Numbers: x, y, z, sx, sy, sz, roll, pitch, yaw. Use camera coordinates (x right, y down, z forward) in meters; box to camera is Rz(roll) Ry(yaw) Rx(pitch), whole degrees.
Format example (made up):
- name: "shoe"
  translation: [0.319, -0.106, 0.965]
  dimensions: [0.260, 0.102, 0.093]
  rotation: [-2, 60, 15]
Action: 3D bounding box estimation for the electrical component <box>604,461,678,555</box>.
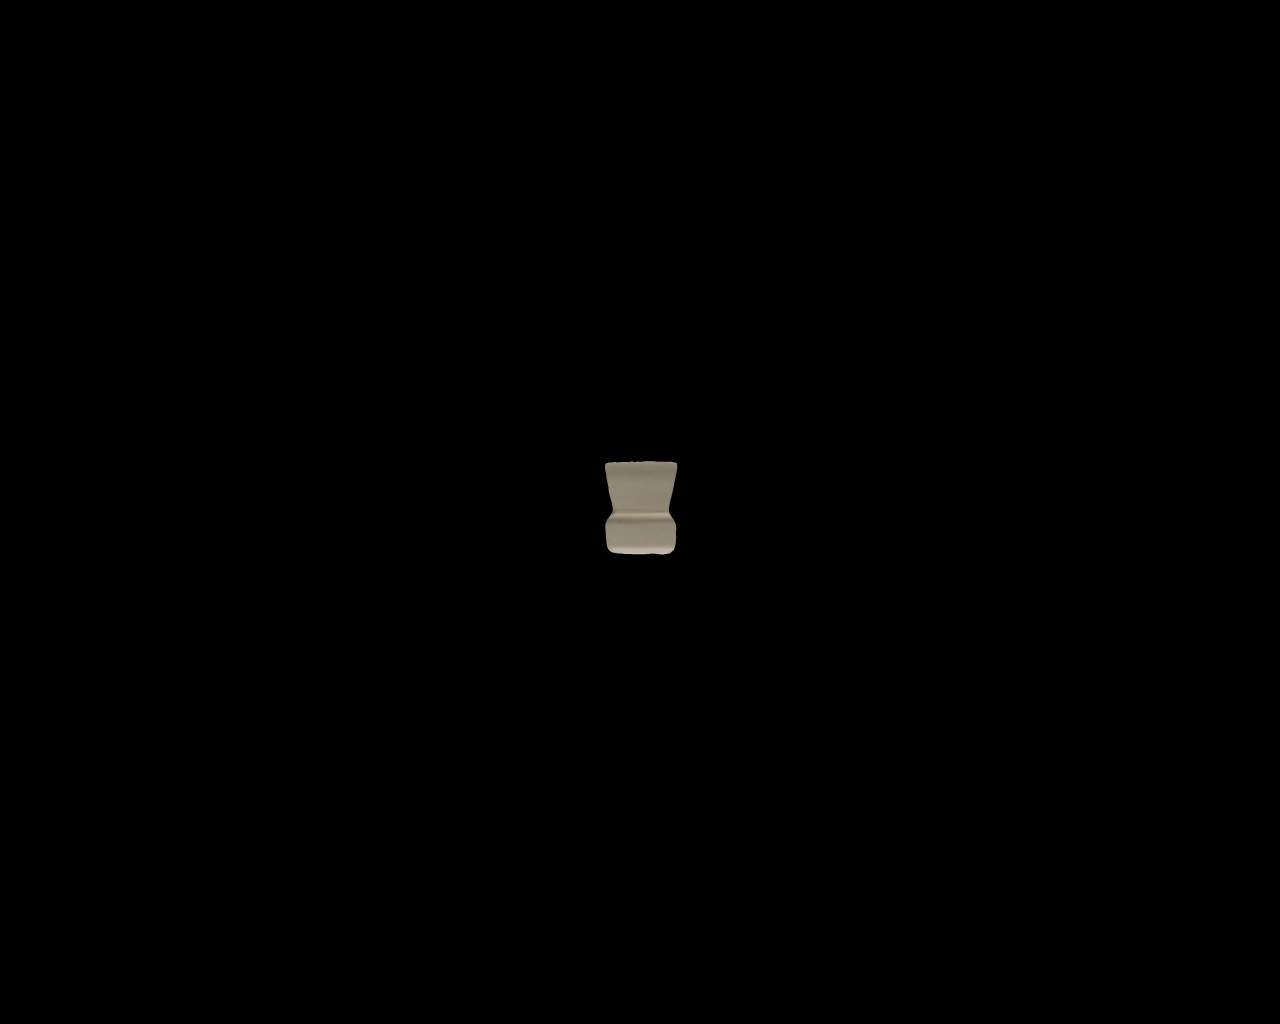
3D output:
- name: "electrical component"
  translation: [0.001, -0.003, 0.650]
  dimensions: [0.045, 0.055, 0.045]
  rotation: [0, 0, 0]
